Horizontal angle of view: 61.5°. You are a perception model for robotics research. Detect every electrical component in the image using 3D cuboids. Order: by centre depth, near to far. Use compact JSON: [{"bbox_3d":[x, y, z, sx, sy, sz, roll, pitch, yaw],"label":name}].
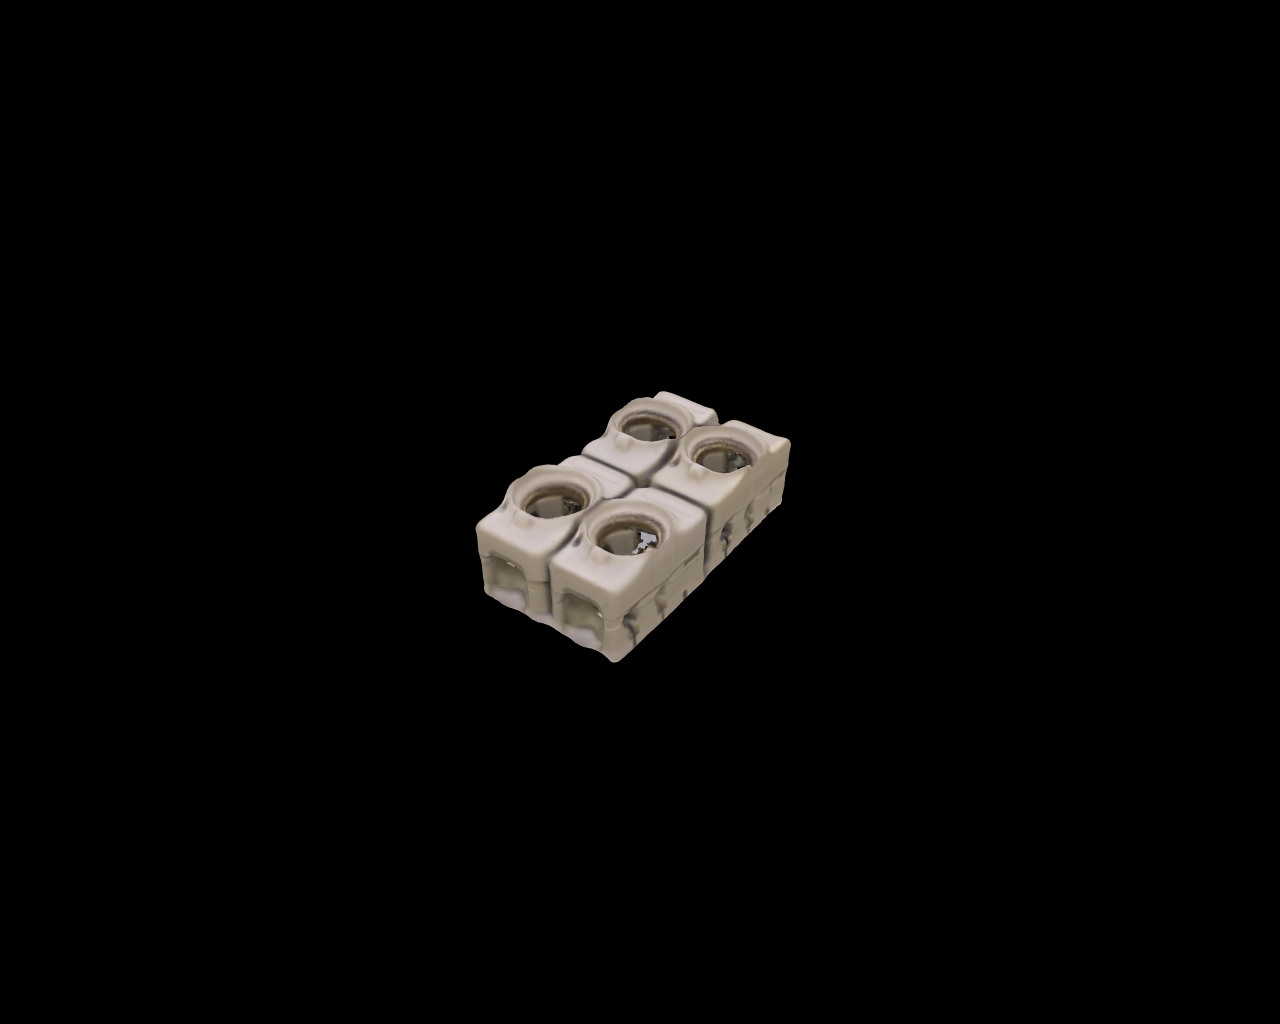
[{"bbox_3d":[0.001,-0.003,0.650,0.105,0.060,0.186,25,45,28],"label":"electrical component"}]
